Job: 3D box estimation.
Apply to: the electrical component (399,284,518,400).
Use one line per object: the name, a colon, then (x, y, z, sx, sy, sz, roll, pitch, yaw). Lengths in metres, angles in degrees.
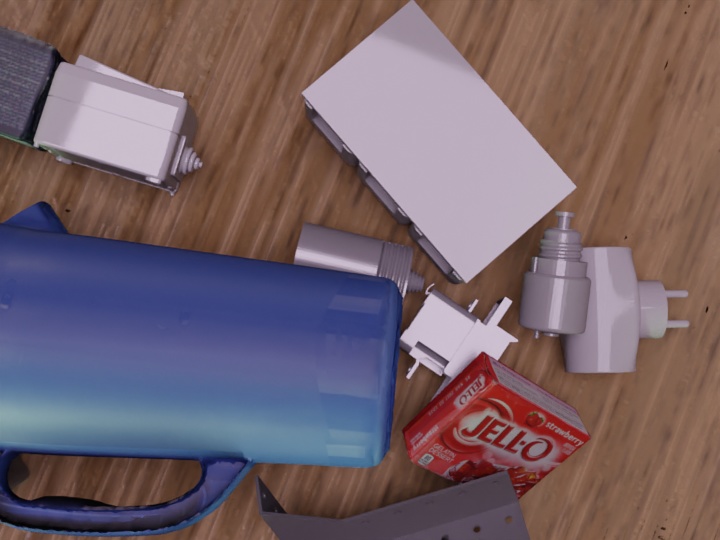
electrical component: (0.058, 0.045, 0.671, 0.064, 0.042, 0.081, 34, 86, 2)

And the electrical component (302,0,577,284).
electrical component: (0.046, -0.075, 0.667, 0.089, 0.061, 0.150, -41, 89, -3)

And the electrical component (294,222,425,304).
electrical component: (0.000, 0.000, 0.671, 0.081, 0.043, 0.043, 13, 86, -1)

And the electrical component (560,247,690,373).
electrical component: (0.167, 0.025, 0.674, 0.079, 0.043, 0.077, -1, 86, -2)

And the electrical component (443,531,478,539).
electrical component: (0.060, 0.195, 0.661, 0.055, 0.048, 0.066, -38, 88, -11)

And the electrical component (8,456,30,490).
electrical component: (-0.250, 0.118, 0.648, 0.062, 0.061, 0.096, -36, 88, -3)

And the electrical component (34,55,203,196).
electrical component: (-0.141, -0.087, 0.663, 0.096, 0.061, 0.061, 17, 86, -1)

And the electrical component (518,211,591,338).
electrical component: (0.118, 0.004, 0.644, 0.040, 0.040, 0.078, 6, 94, -1)
